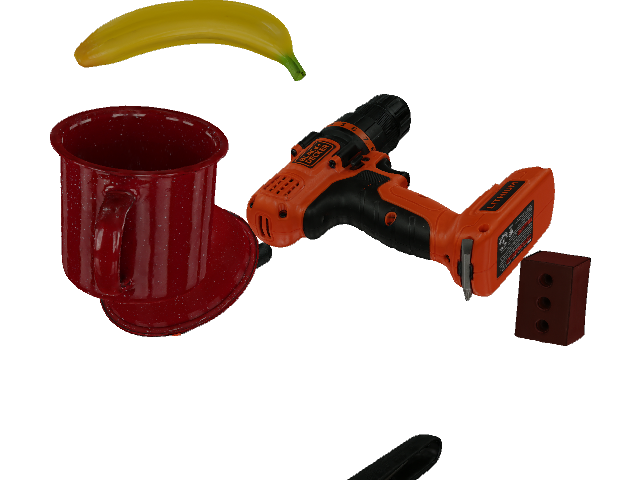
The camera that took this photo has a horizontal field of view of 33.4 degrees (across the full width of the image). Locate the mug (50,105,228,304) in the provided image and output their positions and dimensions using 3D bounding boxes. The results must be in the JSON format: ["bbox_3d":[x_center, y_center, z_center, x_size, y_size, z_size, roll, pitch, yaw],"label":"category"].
[{"bbox_3d":[-0.099,-0.013,0.568,0.093,0.081,0.117,6,27,-1],"label":"mug"}]

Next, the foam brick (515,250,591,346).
[{"bbox_3d":[0.217,0.053,0.996,0.053,0.078,0.051,9,15,31],"label":"foam brick"}]

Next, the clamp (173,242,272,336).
[{"bbox_3d":[-0.126,0.047,1.241,0.120,0.039,0.171,-2,39,13],"label":"clamp"}]

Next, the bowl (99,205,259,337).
[{"bbox_3d":[-0.142,0.011,0.998,0.162,0.162,0.055,0,-41,21],"label":"bowl"}]

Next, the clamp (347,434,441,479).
[{"bbox_3d":[-0.007,0.181,0.646,0.210,0.036,0.164,-5,28,4],"label":"clamp"}]

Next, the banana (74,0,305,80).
[{"bbox_3d":[-0.110,-0.177,0.920,0.197,0.069,0.037,2,-33,-1],"label":"banana"}]

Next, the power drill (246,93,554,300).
[{"bbox_3d":[0.067,-0.038,0.766,0.188,0.057,0.184,18,45,31],"label":"power drill"}]
